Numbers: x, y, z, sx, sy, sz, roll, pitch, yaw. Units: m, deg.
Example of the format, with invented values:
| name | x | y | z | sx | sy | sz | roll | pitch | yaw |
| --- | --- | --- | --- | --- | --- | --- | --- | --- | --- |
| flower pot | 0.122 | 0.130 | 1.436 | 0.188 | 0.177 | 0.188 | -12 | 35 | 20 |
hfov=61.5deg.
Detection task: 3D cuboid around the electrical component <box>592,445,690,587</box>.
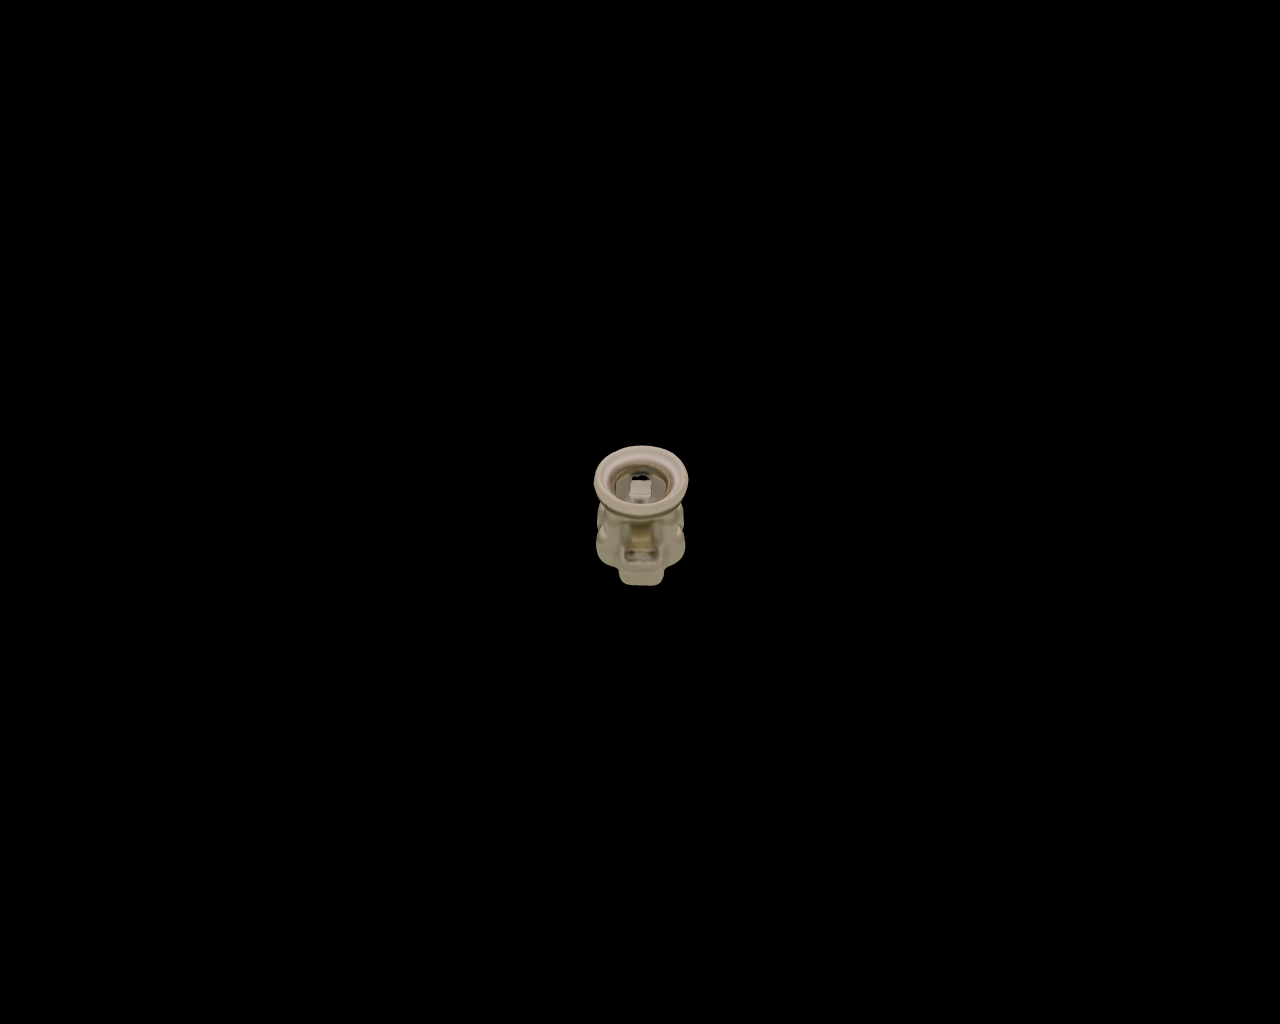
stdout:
| name | x | y | z | sx | sy | sz | roll | pitch | yaw |
| --- | --- | --- | --- | --- | --- | --- | --- | --- | --- |
| electrical component | 0.001 | -0.003 | 0.650 | 0.058 | 0.056 | 0.078 | 0 | 44 | 0 |
